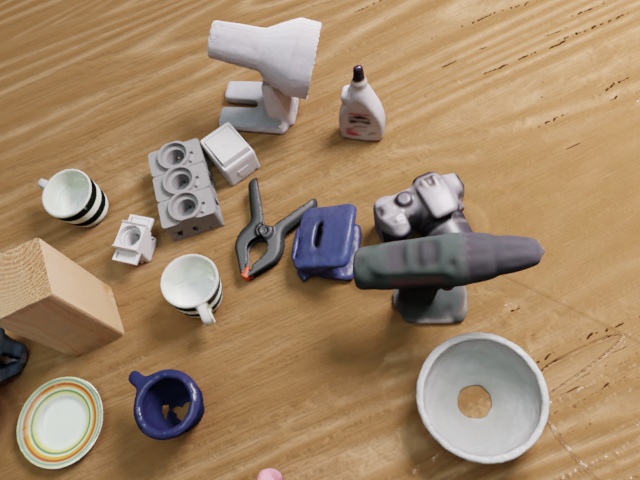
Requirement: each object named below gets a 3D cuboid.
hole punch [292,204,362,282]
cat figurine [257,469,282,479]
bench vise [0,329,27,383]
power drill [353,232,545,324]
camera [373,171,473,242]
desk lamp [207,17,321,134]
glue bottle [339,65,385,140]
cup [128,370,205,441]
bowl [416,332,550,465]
[{"bbox_3d":[0.008,0.003,0.873,0.101,0.091,0.109,5,68,10],"label":"hole punch"},{"bbox_3d":[-0.045,0.343,0.720,0.127,0.118,0.067,26,73,17],"label":"cat figurine"},{"bbox_3d":[-0.525,0.189,0.792,0.121,0.220,0.207,-7,66,5],"label":"bench vise"},{"bbox_3d":[0.162,0.050,0.769,0.229,0.209,0.075,-3,67,6],"label":"power drill"},{"bbox_3d":[0.167,-0.021,0.858,0.143,0.101,0.136,-24,66,-3],"label":"camera"},{"bbox_3d":[-0.088,-0.269,0.935,0.203,0.214,0.118,4,68,9],"label":"desk lamp"},{"bbox_3d":[0.064,-0.221,0.917,0.078,0.173,0.037,4,67,9],"label":"glue bottle"},{"bbox_3d":[-0.210,0.228,0.803,0.117,0.095,0.092,30,74,18],"label":"cup"},{"bbox_3d":[0.212,0.213,0.766,0.167,0.075,0.167,-3,67,6],"label":"bowl"}]
